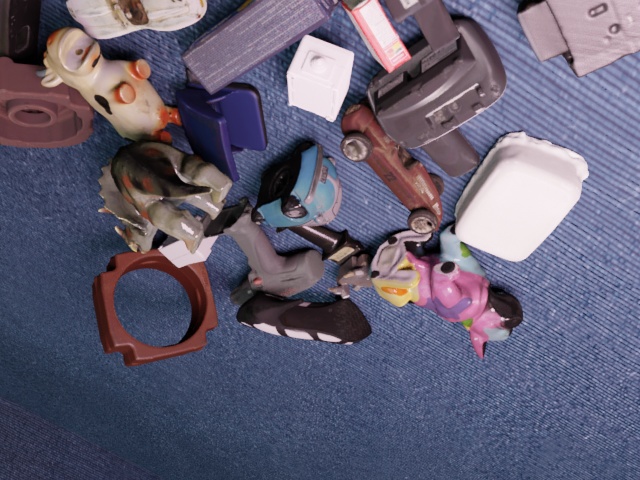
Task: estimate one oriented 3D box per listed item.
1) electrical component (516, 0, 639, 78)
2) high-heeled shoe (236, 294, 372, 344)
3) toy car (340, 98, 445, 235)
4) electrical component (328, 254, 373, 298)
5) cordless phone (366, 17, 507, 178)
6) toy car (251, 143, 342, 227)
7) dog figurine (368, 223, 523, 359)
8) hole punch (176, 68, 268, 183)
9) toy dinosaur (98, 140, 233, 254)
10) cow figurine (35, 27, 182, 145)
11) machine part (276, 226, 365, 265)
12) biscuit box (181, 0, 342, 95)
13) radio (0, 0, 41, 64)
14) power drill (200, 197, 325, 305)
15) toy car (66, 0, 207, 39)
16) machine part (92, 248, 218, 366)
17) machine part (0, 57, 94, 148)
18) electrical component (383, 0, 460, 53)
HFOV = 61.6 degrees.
[{"bbox_3d":[0.257,-0.221,0.494,0.134,0.058,0.114,-20,121,39],"label":"electrical component"},{"bbox_3d":[-0.025,0.151,0.963,0.145,0.086,0.248,-22,144,34],"label":"high-heeled shoe"},{"bbox_3d":[0.101,-0.092,0.681,0.053,0.089,0.202,-27,118,37],"label":"toy car"},{"bbox_3d":[0.060,0.061,0.879,0.078,0.045,0.102,19,145,-26],"label":"electrical component"},{"bbox_3d":[0.158,-0.145,0.620,0.147,0.089,0.184,-29,132,32],"label":"cordless phone"},{"bbox_3d":[-0.024,-0.060,0.770,0.103,0.109,0.162,26,152,-28],"label":"toy car"},{"bbox_3d":[0.196,0.088,0.817,0.192,0.108,0.219,-10,131,32],"label":"dog figurine"},{"bbox_3d":[-0.145,-0.151,0.743,0.116,0.092,0.142,13,142,19],"label":"hole punch"},{"bbox_3d":[-0.232,-0.076,0.754,0.192,0.131,0.405,28,162,-9],"label":"toy dinosaur"},{"bbox_3d":[-0.288,-0.207,0.730,0.127,0.085,0.194,7,156,25],"label":"cow figurine"},{"bbox_3d":[-0.002,-0.003,0.862,0.139,0.039,0.084,25,149,-16],"label":"machine part"},{"bbox_3d":[-0.075,-0.245,0.627,0.203,0.059,0.062,-17,126,37],"label":"biscuit box"},{"bbox_3d":[-0.451,-0.323,0.715,0.131,0.073,0.229,33,140,-9],"label":"radio"},{"bbox_3d":[-0.123,0.034,0.931,0.232,0.086,0.207,-14,123,34],"label":"power drill"},{"bbox_3d":[-0.231,-0.291,0.657,0.202,0.056,0.073,3,135,23],"label":"toy car"},{"bbox_3d":[-0.305,0.121,0.997,0.087,0.201,0.201,-34,69,50],"label":"machine part"},{"bbox_3d":[-0.421,-0.194,0.787,0.179,0.056,0.179,-9,164,-3],"label":"machine part"},{"bbox_3d":[0.103,-0.250,0.529,0.075,0.048,0.119,-25,109,41],"label":"electrical component"}]
